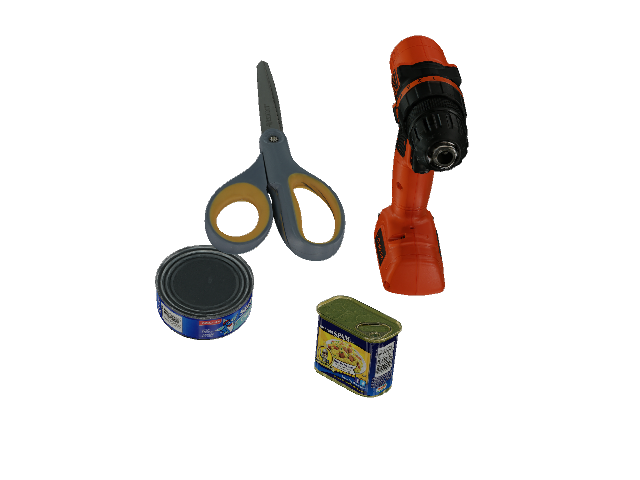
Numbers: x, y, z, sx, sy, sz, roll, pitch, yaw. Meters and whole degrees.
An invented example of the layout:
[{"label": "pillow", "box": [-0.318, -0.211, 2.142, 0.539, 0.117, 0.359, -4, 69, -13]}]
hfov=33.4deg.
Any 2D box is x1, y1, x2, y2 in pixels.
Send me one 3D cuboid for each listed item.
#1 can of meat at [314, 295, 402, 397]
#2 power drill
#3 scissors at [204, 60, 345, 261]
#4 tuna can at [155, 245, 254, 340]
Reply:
[{"label": "can of meat", "box": [0.041, 0.124, 1.241, 0.102, 0.084, 0.057, 25, 33, 36]}, {"label": "power drill", "box": [0.082, -0.051, 0.861, 0.057, 0.188, 0.184, 3, 33, -2]}, {"label": "scissors", "box": [-0.047, -0.055, 0.710, 0.096, 0.016, 0.202, -14, 47, -17]}, {"label": "tuna can", "box": [-0.102, 0.046, 0.938, 0.086, 0.086, 0.034, 0, -44, -7]}]
